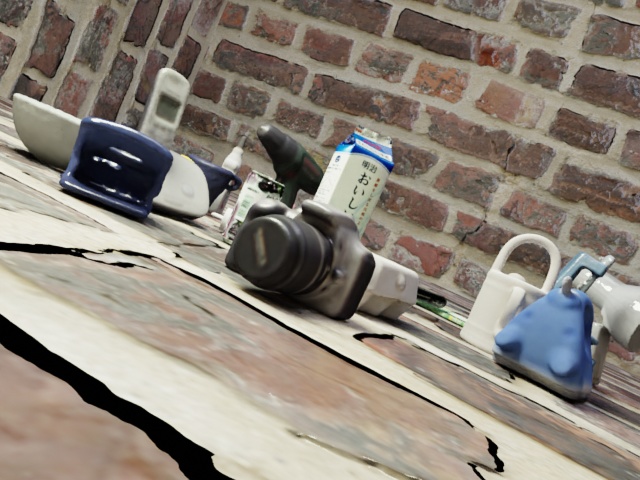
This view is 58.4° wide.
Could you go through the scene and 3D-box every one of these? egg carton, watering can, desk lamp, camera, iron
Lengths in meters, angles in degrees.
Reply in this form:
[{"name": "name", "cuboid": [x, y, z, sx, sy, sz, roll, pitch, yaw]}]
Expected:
[{"name": "egg carton", "cuboid": [0.057, 0.051, 0.724, 0.107, 0.069, 0.151, 26, 3, 37]}, {"name": "watering can", "cuboid": [0.301, 0.083, 0.893, 0.101, 0.194, 0.173, 23, 2, -7]}, {"name": "desk lamp", "cuboid": [0.522, 0.161, 1.074, 0.118, 0.213, 0.202, 22, 3, -42]}, {"name": "camera", "cuboid": [-0.030, 0.003, 0.556, 0.142, 0.101, 0.137, 25, 3, 28]}, {"name": "iron", "cuboid": [0.338, 0.133, 0.791, 0.118, 0.141, 0.259, 25, 3, 36]}]

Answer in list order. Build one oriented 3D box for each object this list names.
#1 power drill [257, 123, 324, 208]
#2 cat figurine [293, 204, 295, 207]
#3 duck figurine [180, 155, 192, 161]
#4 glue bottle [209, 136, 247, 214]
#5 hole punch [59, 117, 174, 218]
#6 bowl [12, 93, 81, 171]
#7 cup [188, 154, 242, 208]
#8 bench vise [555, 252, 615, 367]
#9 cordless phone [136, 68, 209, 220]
[{"name": "power drill", "cuboid": [-0.082, -0.107, 1.181, 0.075, 0.208, 0.230, 25, 3, 36]}, {"name": "cat figurine", "cuboid": [-0.028, -0.042, 1.366, 0.128, 0.118, 0.067, 22, 3, -31]}, {"name": "duck figurine", "cuboid": [-0.242, -0.102, 0.986, 0.077, 0.086, 0.105, 26, 3, 37]}, {"name": "glue bottle", "cuboid": [-0.191, -0.137, 1.194, 0.037, 0.173, 0.078, 24, 2, -5]}, {"name": "hole punch", "cuboid": [-0.230, -0.084, 0.650, 0.109, 0.091, 0.101, 23, 3, -19]}, {"name": "bowl", "cuboid": [-0.353, -0.137, 0.802, 0.167, 0.075, 0.167, 24, 2, -1]}, {"name": "cup", "cuboid": [-0.210, -0.097, 1.082, 0.118, 0.095, 0.091, 22, 3, -39]}, {"name": "bench vise", "cuboid": [0.390, 0.104, 0.973, 0.207, 0.220, 0.122, 24, 2, 16]}, {"name": "cordless phone", "cuboid": [-0.200, -0.129, 0.794, 0.093, 0.185, 0.148, 25, 3, 36]}]
